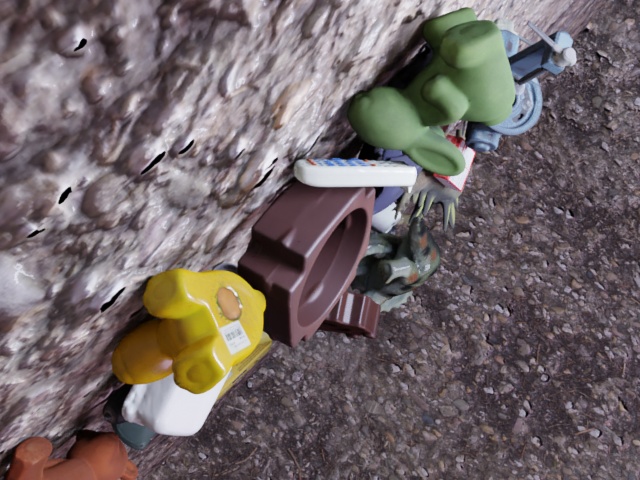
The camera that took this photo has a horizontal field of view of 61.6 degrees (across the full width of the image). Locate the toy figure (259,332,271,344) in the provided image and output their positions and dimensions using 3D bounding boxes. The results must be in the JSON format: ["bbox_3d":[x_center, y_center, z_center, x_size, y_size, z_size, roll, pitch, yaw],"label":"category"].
[{"bbox_3d":[-0.102,0.150,0.959,0.180,0.082,0.089,-16,148,-32],"label":"toy figure"}]

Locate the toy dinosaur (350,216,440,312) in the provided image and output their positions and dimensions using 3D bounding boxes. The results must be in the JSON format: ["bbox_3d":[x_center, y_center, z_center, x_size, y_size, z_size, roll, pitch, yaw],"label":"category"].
[{"bbox_3d":[0.141,0.046,0.968,0.192,0.131,0.405,-14,167,-29],"label":"toy dinosaur"}]

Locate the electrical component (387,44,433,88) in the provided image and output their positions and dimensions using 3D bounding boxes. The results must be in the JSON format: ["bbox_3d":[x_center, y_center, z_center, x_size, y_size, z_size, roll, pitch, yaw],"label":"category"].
[{"bbox_3d":[0.112,-0.183,0.683,0.119,0.048,0.075,-47,171,0],"label":"electrical component"}]

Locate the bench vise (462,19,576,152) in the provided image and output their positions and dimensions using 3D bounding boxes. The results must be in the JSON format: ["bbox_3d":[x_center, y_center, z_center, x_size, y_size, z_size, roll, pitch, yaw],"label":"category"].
[{"bbox_3d":[0.294,-0.250,0.802,0.223,0.129,0.240,-65,-168,-10],"label":"bench vise"}]

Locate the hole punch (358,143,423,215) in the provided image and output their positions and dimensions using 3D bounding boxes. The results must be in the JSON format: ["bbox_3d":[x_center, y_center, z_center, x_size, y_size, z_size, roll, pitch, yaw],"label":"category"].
[{"bbox_3d":[0.095,-0.092,0.755,0.142,0.092,0.116,-53,-167,57],"label":"hole punch"}]

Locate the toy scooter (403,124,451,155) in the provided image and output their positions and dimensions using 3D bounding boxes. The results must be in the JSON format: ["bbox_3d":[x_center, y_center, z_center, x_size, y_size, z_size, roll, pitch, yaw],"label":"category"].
[{"bbox_3d":[0.151,-0.173,0.826,0.135,0.075,0.183,-42,168,-29],"label":"toy scooter"}]

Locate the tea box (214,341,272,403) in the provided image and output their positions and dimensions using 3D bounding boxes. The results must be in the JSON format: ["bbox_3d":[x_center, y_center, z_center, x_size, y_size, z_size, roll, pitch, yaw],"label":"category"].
[{"bbox_3d":[-0.181,0.219,0.996,0.169,0.098,0.068,-40,170,-22],"label":"tea box"}]

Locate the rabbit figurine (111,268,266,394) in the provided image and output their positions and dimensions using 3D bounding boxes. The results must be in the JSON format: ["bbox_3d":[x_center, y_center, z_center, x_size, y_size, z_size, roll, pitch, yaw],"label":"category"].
[{"bbox_3d":[-0.154,0.098,0.594,0.173,0.122,0.162,-32,-177,22],"label":"rabbit figurine"}]

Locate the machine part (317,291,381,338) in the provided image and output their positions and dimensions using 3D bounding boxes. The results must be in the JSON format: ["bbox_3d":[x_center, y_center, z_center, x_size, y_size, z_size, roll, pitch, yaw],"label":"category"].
[{"bbox_3d":[0.009,0.114,0.863,0.179,0.179,0.056,101,1,-75],"label":"machine part"}]

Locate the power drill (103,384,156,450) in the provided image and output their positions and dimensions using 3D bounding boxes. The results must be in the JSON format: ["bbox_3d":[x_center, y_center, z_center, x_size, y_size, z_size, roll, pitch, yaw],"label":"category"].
[{"bbox_3d":[-0.255,0.235,0.818,0.232,0.086,0.207,-38,161,-51],"label":"power drill"}]

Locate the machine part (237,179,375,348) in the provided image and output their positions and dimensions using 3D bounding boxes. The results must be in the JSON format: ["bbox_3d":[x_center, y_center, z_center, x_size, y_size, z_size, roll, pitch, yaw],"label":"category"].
[{"bbox_3d":[-0.015,0.019,0.695,0.201,0.087,0.200,-52,158,-33],"label":"machine part"}]

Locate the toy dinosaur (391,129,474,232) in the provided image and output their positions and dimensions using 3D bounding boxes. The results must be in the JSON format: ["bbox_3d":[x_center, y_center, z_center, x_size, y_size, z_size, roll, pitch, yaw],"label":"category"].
[{"bbox_3d":[0.229,-0.118,1.030,0.471,0.105,0.198,-10,108,-60],"label":"toy dinosaur"}]

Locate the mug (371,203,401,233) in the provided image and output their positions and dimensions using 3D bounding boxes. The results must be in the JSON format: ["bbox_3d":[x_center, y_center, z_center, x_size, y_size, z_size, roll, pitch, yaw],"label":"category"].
[{"bbox_3d":[0.092,-0.058,0.973,0.081,0.107,0.109,-43,168,-5],"label":"mug"}]

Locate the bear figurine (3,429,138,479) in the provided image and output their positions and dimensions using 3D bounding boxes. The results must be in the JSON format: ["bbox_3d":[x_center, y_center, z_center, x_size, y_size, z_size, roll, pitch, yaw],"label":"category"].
[{"bbox_3d":[-0.303,0.293,0.687,0.132,0.120,0.196,-52,172,18],"label":"bear figurine"}]

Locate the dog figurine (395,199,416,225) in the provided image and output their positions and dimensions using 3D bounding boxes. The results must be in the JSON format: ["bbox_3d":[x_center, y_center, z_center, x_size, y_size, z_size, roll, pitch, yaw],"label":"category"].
[{"bbox_3d":[0.141,-0.088,1.167,0.190,0.121,0.172,-8,141,-53],"label":"dog figurine"}]

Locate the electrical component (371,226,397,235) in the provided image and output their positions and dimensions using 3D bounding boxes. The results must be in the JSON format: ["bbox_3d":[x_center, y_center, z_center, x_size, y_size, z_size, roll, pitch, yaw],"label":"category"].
[{"bbox_3d":[0.107,-0.013,1.166,0.058,0.134,0.115,-43,173,-20],"label":"electrical component"}]

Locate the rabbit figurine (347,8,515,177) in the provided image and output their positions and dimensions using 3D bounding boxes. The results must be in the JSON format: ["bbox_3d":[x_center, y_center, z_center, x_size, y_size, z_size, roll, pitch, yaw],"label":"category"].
[{"bbox_3d":[0.118,-0.154,0.603,0.170,0.121,0.158,-24,130,10],"label":"rabbit figurine"}]
